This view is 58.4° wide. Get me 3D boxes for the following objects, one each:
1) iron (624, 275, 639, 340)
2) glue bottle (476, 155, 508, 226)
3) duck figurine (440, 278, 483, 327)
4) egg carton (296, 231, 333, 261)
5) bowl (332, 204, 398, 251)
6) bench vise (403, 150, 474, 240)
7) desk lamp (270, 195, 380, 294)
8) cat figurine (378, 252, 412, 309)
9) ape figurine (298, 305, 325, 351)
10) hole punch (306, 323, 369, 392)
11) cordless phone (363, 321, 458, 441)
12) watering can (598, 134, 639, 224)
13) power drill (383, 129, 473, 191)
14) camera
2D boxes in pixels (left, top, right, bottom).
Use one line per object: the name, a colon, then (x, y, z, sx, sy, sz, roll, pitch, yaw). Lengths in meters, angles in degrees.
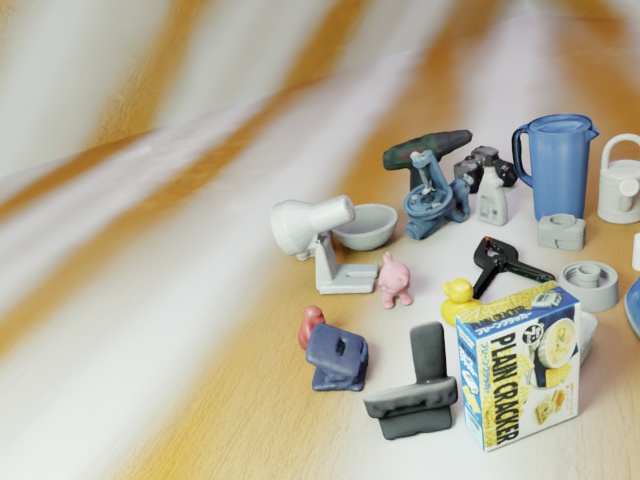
iron: (0.575, 0.106, 0.916, 0.118, 0.142, 0.258, -14, 28, -4)
glue bottle: (0.407, -0.121, 1.361, 0.037, 0.173, 0.077, -29, 33, -28)
duck figurine: (0.272, 0.114, 1.079, 0.078, 0.086, 0.104, -29, 33, -29)
egg carton: (-0.019, -0.011, 1.439, 0.107, 0.069, 0.150, -9, 28, 6)
bowl: (0.111, -0.021, 1.400, 0.167, 0.075, 0.167, -9, 28, 5)
bench vise: (0.277, -0.131, 1.382, 0.121, 0.220, 0.208, 13, 37, 38)
desk lamp: (0.011, 0.004, 1.247, 0.202, 0.214, 0.118, -3, 30, 17)
cat figurine: (0.150, 0.073, 1.169, 0.067, 0.118, 0.127, -10, 28, 4)
ape figurine: (-0.008, 0.166, 1.089, 0.076, 0.092, 0.078, -1, 30, 20)
hole punch: (0.033, 0.202, 1.009, 0.101, 0.091, 0.109, -4, 29, 15)
cordless phone: (0.132, 0.202, 0.870, 0.147, 0.185, 0.094, -14, 28, -3)
watering can: (0.676, -0.138, 1.265, 0.101, 0.194, 0.172, -11, 28, 3)
power drill: (0.281, -0.176, 1.474, 0.229, 0.209, 0.075, -3, 30, 16)
camera: (0.455, -0.191, 1.547, 0.143, 0.101, 0.136, -25, 31, -21)
